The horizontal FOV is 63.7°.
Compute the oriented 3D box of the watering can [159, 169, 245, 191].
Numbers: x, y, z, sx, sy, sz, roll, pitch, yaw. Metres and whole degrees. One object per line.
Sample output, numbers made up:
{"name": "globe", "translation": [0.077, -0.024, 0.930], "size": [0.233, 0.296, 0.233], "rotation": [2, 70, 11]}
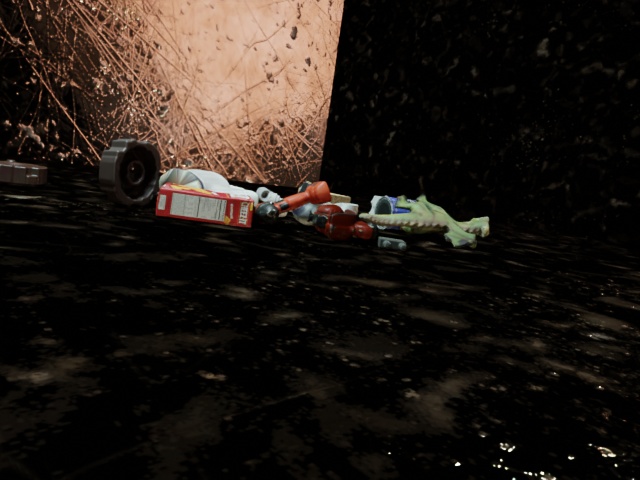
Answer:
{"name": "watering can", "translation": [-0.396, -0.165, 1.560], "size": [0.348, 0.103, 0.225], "rotation": [12, 8, 25]}

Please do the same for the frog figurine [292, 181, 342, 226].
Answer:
{"name": "frog figurine", "translation": [0.004, -0.071, 1.412], "size": [0.157, 0.124, 0.137], "rotation": [45, -21, -25]}

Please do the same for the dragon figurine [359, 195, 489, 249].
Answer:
{"name": "dragon figurine", "translation": [0.328, -0.038, 1.447], "size": [0.412, 0.120, 0.245], "rotation": [-8, 24, -38]}
